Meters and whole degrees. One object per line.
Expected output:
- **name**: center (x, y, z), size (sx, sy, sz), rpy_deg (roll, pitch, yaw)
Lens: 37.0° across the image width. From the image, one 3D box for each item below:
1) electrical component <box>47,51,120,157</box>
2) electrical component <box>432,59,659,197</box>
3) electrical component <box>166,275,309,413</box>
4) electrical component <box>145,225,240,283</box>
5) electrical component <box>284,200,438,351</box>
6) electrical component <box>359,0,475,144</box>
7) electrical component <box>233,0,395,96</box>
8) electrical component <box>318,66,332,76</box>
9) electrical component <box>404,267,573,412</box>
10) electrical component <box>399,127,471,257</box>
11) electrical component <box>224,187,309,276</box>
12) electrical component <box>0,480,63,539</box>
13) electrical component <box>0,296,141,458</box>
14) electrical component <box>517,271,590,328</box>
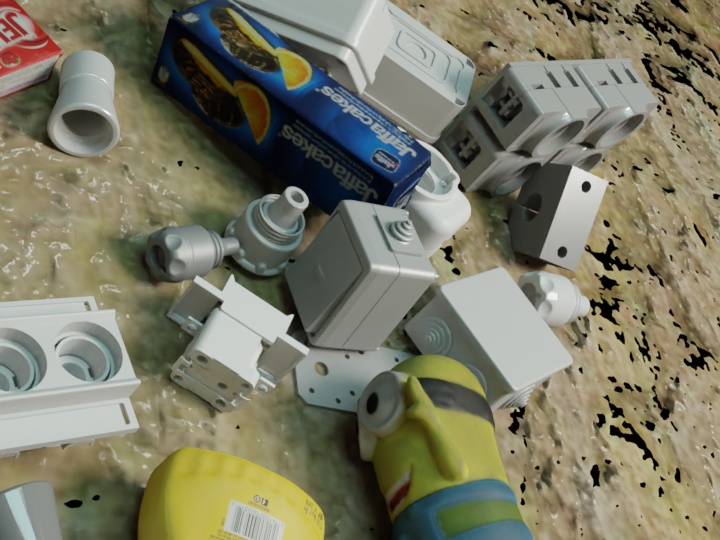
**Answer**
- **electrical component**: center (-0.176, -0.110, 0.692), size (0.044, 0.044, 0.065), rpy_deg (18, 42, -28)
- **electrical component**: center (0.168, -0.125, 0.938), size (0.186, 0.105, 0.060), rpy_deg (-13, 65, -45)
- **electrical component**: center (-0.077, 0.046, 0.639), size (0.081, 0.042, 0.063), rpy_deg (34, 43, -10)
- **electrical component**: center (-0.102, -0.012, 0.674), size (0.061, 0.035, 0.035), rpy_deg (-11, 64, -47)
- **electrical component**: center (0.000, 0.000, 0.696), size (0.061, 0.096, 0.061), rpy_deg (8, 44, -35)
- **electrical component**: center (0.032, -0.165, 0.898), size (0.113, 0.057, 0.078), rpy_deg (33, 41, -13)
- **electrical component**: center (-0.039, -0.185, 0.808), size (0.113, 0.078, 0.057), rpy_deg (24, 82, 14)
- **electrical component**: center (-0.041, -0.127, 0.801), size (0.035, 0.061, 0.035), rpy_deg (22, 45, -24)
- **electrical component**: center (0.090, 0.052, 0.760), size (0.100, 0.048, 0.099), rpy_deg (-15, 64, -52)
- **electrical component**: center (0.033, -0.058, 0.805), size (0.095, 0.059, 0.054), rpy_deg (48, 40, 5)
- **electrical component**: center (-0.056, -0.029, 0.705), size (0.048, 0.062, 0.048), rpy_deg (22, 45, -24)
- **electrical component**: center (-0.154, 0.132, 0.499), size (0.045, 0.045, 0.055), rpy_deg (-11, 64, -44)
- **electrical component**: center (-0.180, 0.058, 0.527), size (0.121, 0.063, 0.078), rpy_deg (-3, 59, -41)
- **electrical component**: center (0.154, 0.025, 0.846), size (0.062, 0.043, 0.043), rpy_deg (10, 50, -35)
